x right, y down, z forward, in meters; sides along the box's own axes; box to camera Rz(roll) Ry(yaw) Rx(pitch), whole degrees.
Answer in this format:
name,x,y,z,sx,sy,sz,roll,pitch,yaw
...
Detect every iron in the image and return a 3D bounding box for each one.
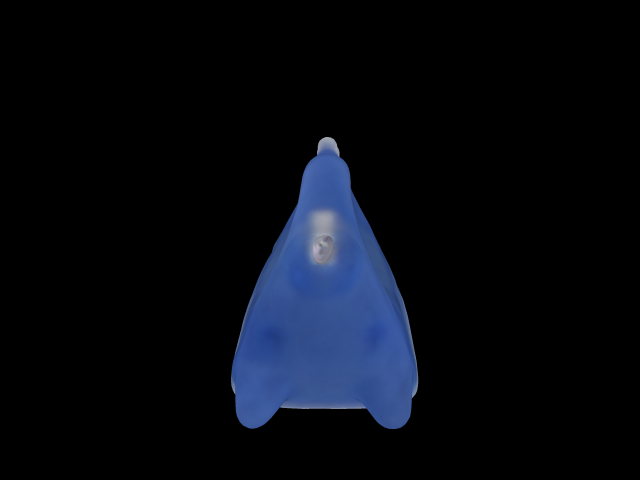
name,x,y,z,sx,sy,sz,roll,pitch,yaw
iron,0.004,0.001,0.400,0.118,0.141,0.258,0,32,0
